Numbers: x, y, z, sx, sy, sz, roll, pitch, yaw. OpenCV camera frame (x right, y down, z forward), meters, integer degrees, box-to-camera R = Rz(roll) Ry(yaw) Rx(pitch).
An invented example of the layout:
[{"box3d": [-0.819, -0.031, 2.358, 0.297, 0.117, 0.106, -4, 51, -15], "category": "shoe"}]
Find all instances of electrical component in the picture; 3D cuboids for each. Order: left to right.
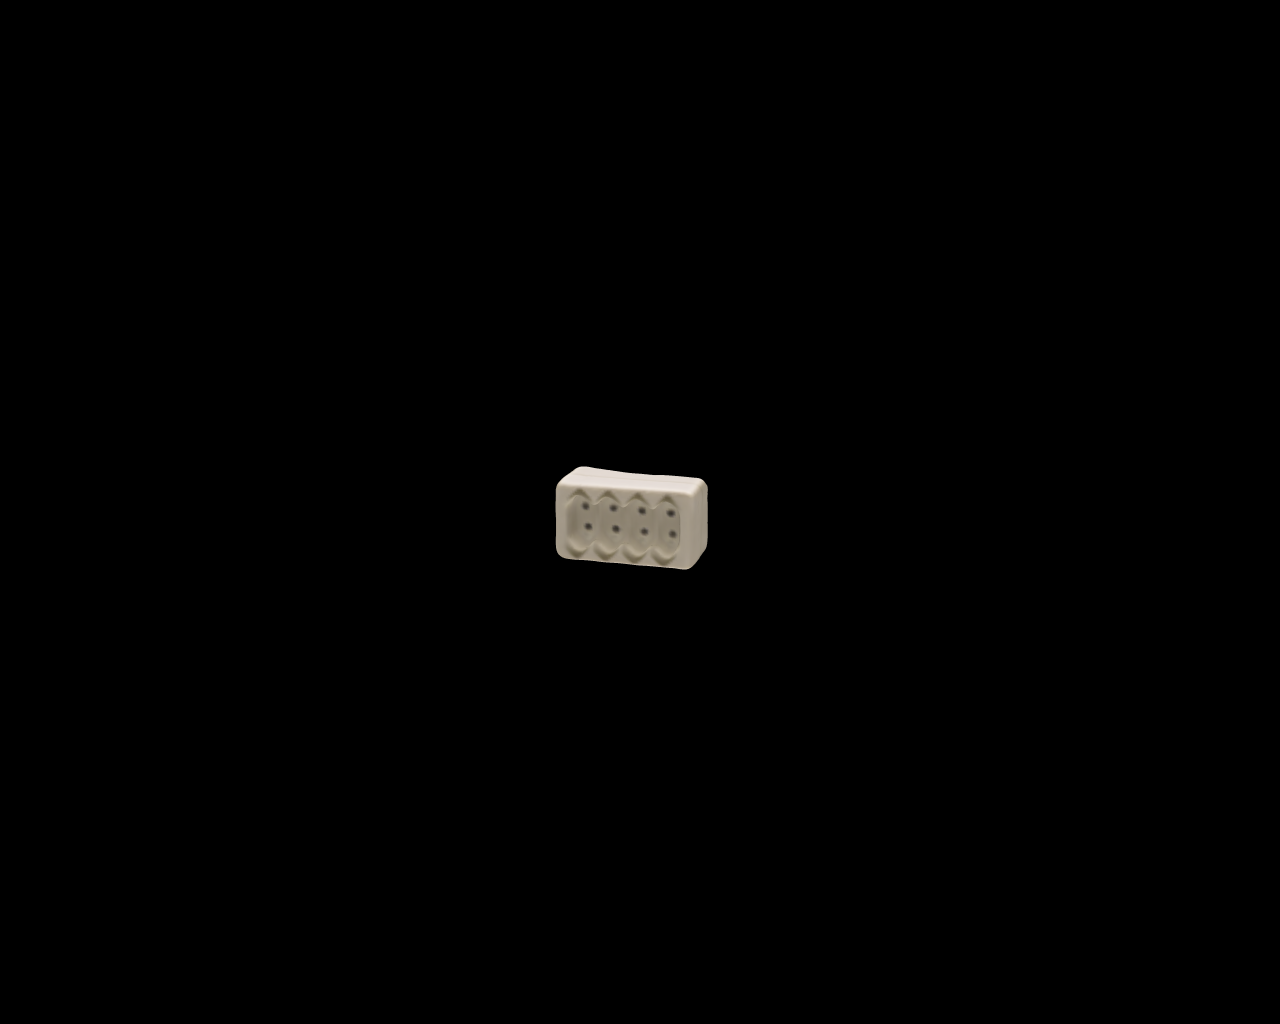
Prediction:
[{"box3d": [0.001, -0.003, 0.650, 0.083, 0.047, 0.076, 6, 20, 16], "category": "electrical component"}]
